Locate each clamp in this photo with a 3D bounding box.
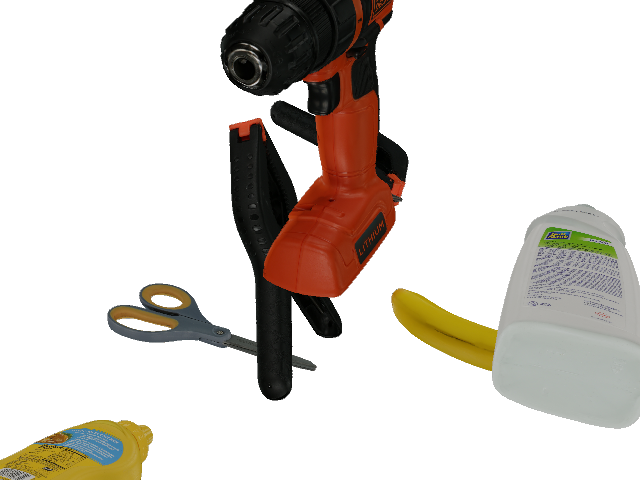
[{"bbox_3d":[0.024,-0.095,1.053,0.120,0.039,0.171,-9,40,-17],"label":"clamp"},{"bbox_3d":[-0.031,0.008,0.852,0.036,0.210,0.164,-11,2,18],"label":"clamp"}]

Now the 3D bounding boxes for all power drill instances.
[{"bbox_3d":[0.002,-0.065,0.586,0.057,0.188,0.184,15,36,20],"label":"power drill"}]

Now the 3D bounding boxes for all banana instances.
[{"bbox_3d":[0.132,0.085,0.962,0.198,0.037,0.069,19,14,34],"label":"banana"}]

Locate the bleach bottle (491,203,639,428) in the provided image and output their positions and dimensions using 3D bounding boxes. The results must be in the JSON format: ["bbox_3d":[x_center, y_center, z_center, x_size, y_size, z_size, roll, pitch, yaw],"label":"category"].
[{"bbox_3d":[0.190,0.034,0.772,0.103,0.068,0.250,13,27,13],"label":"bleach bottle"}]

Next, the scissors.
[{"bbox_3d":[-0.099,0.079,1.013,0.202,0.016,0.096,8,30,2],"label":"scissors"}]

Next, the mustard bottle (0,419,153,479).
[{"bbox_3d":[-0.200,0.188,0.853,0.096,0.058,0.191,6,15,29],"label":"mustard bottle"}]
